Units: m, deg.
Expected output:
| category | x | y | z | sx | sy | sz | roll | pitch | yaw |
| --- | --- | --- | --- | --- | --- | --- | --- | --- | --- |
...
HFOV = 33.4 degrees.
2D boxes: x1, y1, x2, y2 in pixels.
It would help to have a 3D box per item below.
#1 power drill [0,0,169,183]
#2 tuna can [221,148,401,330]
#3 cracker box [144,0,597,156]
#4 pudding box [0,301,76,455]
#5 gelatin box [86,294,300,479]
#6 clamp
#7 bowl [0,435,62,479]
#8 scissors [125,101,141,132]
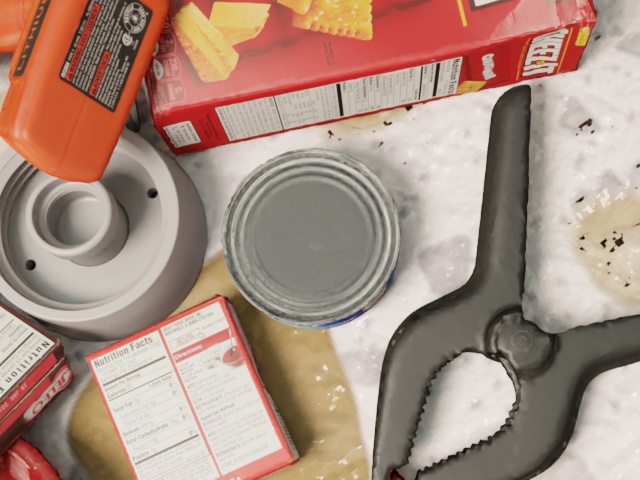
| category | x | y | z | sx | sy | sz | roll | pitch | yaw |
| --- | --- | --- | --- | --- | --- | --- | --- | --- | --- |
| power drill | -0.170 | -0.077 | 0.500 | 0.188 | 0.057 | 0.184 | 12 | 80 | 36 |
| tuna can | -0.003 | 0.001 | 0.521 | 0.086 | 0.034 | 0.086 | -1 | 79 | 4 |
| cracker box | 0.010 | -0.148 | 0.529 | 0.213 | 0.072 | 0.164 | -12 | 78 | 2 |
| pudding box | -0.186 | 0.060 | 0.496 | 0.114 | 0.039 | 0.090 | 30 | 57 | 20 |
| gelatin box | -0.061 | 0.081 | 0.513 | 0.073 | 0.030 | 0.089 | -25 | 78 | 1 |
| clamp | 0.089 | 0.038 | 0.505 | 0.210 | 0.036 | 0.164 | -42 | 79 | -3 |
| bowl | -0.184 | 0.159 | 0.476 | 0.162 | 0.055 | 0.162 | 0 | 50 | 0 |
| scissors | -0.146 | -0.150 | 0.570 | 0.096 | 0.016 | 0.202 | -5 | 79 | 5 |
